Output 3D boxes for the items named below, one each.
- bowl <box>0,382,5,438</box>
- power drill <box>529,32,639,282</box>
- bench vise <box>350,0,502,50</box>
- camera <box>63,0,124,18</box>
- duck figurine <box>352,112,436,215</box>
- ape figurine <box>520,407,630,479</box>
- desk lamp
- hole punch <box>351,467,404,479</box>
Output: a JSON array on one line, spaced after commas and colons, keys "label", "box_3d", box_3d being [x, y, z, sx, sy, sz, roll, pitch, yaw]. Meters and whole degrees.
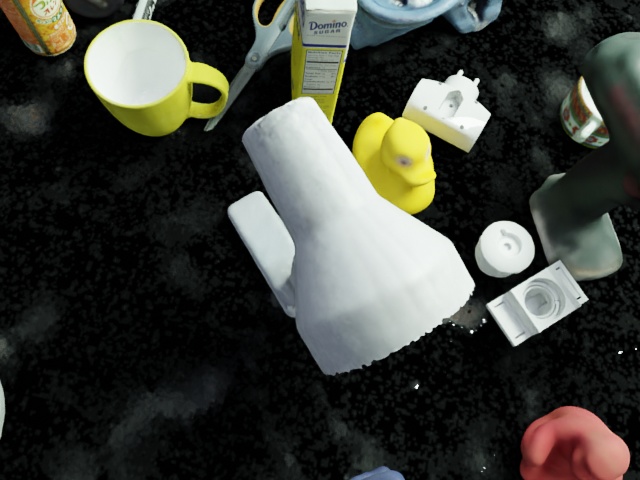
[{"label": "bowl", "box_3d": [-0.319, 0.146, 0.442, 0.167, 0.075, 0.167, 1, 71, -3]}, {"label": "power drill", "box_3d": [0.257, -0.038, 0.469, 0.075, 0.208, 0.229, -10, 72, -6]}, {"label": "bench vise", "box_3d": [0.117, -0.288, 0.540, 0.207, 0.220, 0.121, -35, 76, -14]}, {"label": "camera", "box_3d": [-0.259, -0.305, 0.586, 0.143, 0.101, 0.137, -13, 72, -7]}, {"label": "duck figurine", "box_3d": [0.074, -0.083, 0.538, 0.077, 0.086, 0.104, -25, 74, -11]}, {"label": "ape figurine", "box_3d": [0.209, 0.170, 0.456, 0.077, 0.092, 0.076, 38, 73, 10]}, {"label": "desk lamp", "box_3d": [0.004, 0.002, 0.437, 0.118, 0.213, 0.203, -31, 75, -13]}, {"label": "hole punch", "box_3d": [0.035, 0.236, 0.424, 0.101, 0.091, 0.108, -21, 74, -10]}]
